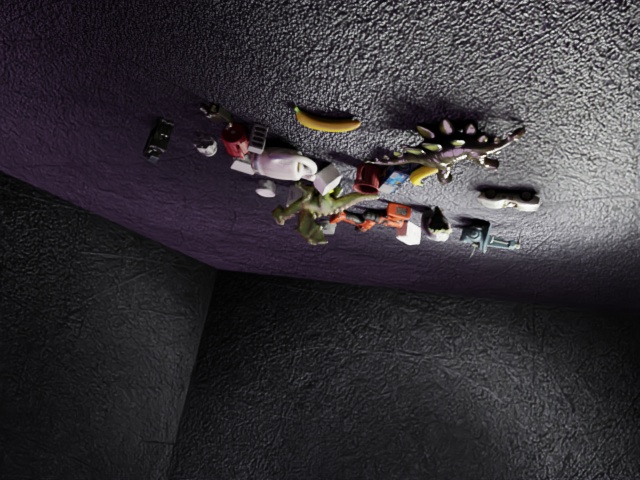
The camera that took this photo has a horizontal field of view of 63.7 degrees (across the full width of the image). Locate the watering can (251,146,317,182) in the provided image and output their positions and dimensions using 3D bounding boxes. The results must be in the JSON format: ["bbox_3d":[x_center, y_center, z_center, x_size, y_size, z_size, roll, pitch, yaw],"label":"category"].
[{"bbox_3d":[-0.117,-0.256,1.801,0.224,0.104,0.345,10,175,8],"label":"watering can"}]

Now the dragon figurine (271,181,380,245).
[{"bbox_3d":[0.006,-0.099,1.968,0.411,0.243,0.122,10,178,14],"label":"dragon figurine"}]

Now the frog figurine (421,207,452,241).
[{"bbox_3d":[0.469,-0.056,2.095,0.138,0.123,0.158,42,179,10],"label":"frog figurine"}]
